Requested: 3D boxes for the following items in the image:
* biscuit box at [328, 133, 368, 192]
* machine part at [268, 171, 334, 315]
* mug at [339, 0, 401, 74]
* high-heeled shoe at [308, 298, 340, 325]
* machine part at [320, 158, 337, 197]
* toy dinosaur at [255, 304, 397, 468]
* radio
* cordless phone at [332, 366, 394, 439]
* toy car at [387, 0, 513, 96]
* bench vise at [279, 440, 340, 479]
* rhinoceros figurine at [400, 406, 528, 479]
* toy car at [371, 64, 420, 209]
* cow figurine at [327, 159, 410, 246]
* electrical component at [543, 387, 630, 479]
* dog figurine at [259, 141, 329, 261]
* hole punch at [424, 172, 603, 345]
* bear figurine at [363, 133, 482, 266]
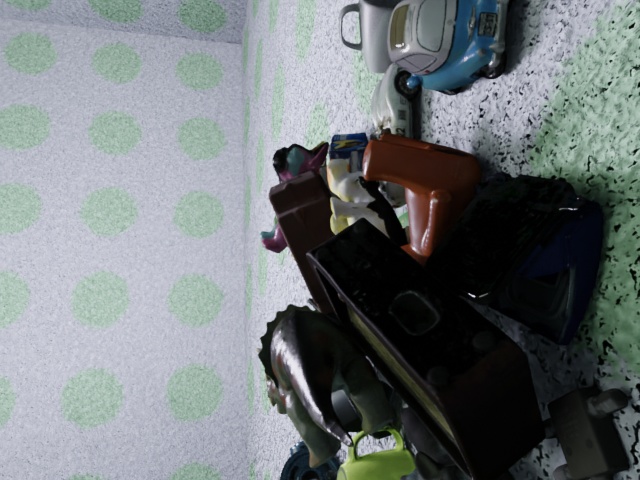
[{"bbox_3d":[0.046,-0.125,0.830,0.203,0.059,0.062,-82,-11,-72],"label":"biscuit box"},{"bbox_3d":[-0.002,-0.002,0.827,0.201,0.087,0.201,-111,-1,-80],"label":"machine part"},{"bbox_3d":[0.081,-0.286,0.745,0.107,0.110,0.081,88,168,-48],"label":"mug"},{"bbox_3d":[0.041,0.178,0.987,0.145,0.086,0.248,41,169,21],"label":"high-heeled shoe"},{"bbox_3d":[0.003,-0.064,1.070,0.079,0.079,0.243,-150,62,-74],"label":"machine part"},{"bbox_3d":[-0.007,0.145,0.625,0.192,0.131,0.404,53,166,16],"label":"toy dinosaur"},{"bbox_3d":[0.080,0.084,0.468,0.230,0.073,0.131,44,165,48],"label":"radio"},{"bbox_3d":[0.075,0.182,0.801,0.147,0.089,0.184,-135,59,-71],"label":"cordless phone"},{"bbox_3d":[0.124,-0.211,0.560,0.162,0.103,0.109,-133,45,-73],"label":"toy car"},{"bbox_3d":[-0.010,0.482,0.983,0.240,0.129,0.223,105,164,-66],"label":"bench vise"},{"bbox_3d":[0.127,0.206,0.490,0.190,0.112,0.073,-104,21,-70],"label":"rhinoceros figurine"},{"bbox_3d":[0.101,-0.143,0.734,0.073,0.056,0.201,149,121,-74],"label":"toy car"},{"bbox_3d":[0.061,-0.031,0.678,0.068,0.098,0.167,79,180,-74],"label":"cow figurine"},{"bbox_3d":[0.197,0.145,0.396,0.094,0.021,0.063,112,155,-53],"label":"electrical component"},{"bbox_3d":[-0.015,-0.068,0.969,0.108,0.191,0.219,-104,39,-77],"label":"dog figurine"},{"bbox_3d":[0.166,0.012,0.439,0.115,0.092,0.142,-55,14,1],"label":"hole punch"},{"bbox_3d":[0.103,-0.007,0.591,0.120,0.132,0.195,-47,-29,-65],"label":"bear figurine"}]
